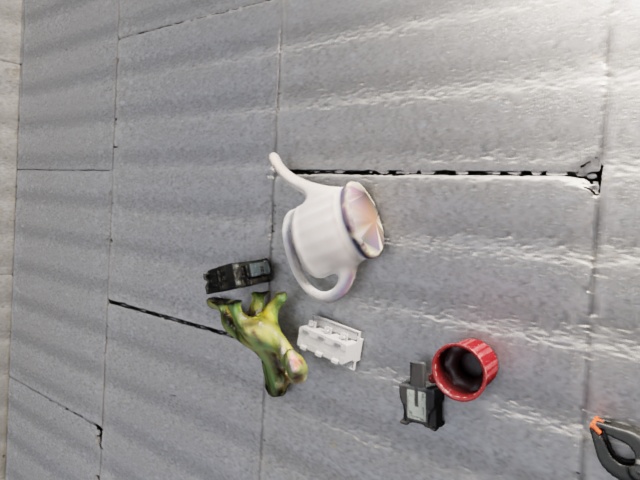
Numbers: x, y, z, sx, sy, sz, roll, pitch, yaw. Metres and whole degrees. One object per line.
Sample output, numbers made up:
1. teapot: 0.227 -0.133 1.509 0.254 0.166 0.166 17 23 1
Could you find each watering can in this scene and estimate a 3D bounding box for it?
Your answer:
1. watering can: 0.003 -0.052 1.033 0.222 0.104 0.351 -24 75 33

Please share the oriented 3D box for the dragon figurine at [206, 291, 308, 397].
1. dragon figurine: -0.143 0.234 1.136 0.407 0.123 0.243 -13 93 59
